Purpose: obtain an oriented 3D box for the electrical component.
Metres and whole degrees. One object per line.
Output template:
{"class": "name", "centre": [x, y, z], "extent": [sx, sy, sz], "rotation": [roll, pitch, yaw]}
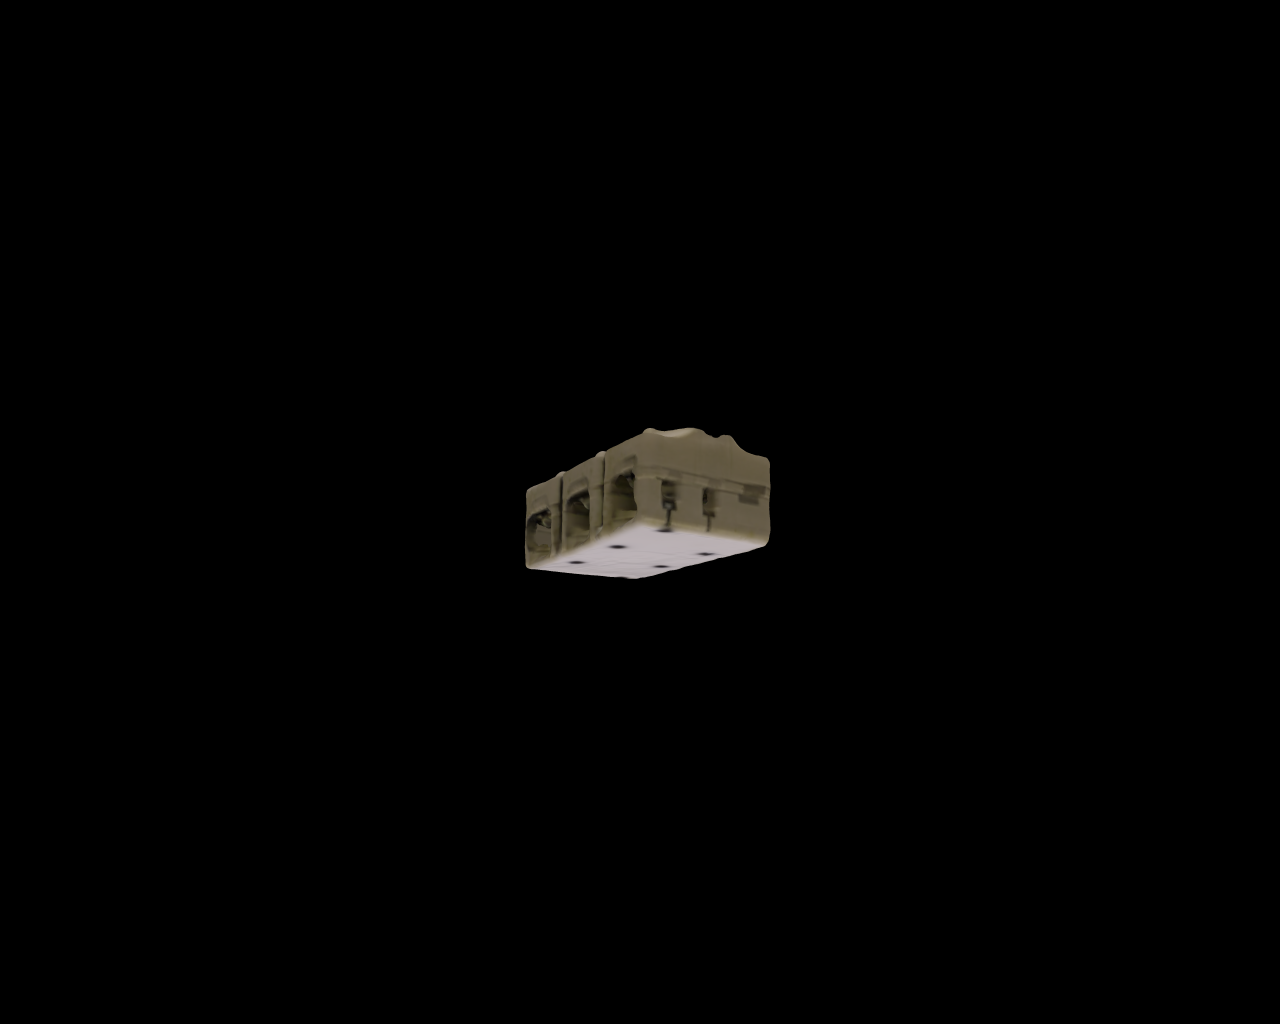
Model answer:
{"class": "electrical component", "centre": [0.001, -0.003, 0.650], "extent": [0.089, 0.062, 0.150], "rotation": [8, -16, -31]}
